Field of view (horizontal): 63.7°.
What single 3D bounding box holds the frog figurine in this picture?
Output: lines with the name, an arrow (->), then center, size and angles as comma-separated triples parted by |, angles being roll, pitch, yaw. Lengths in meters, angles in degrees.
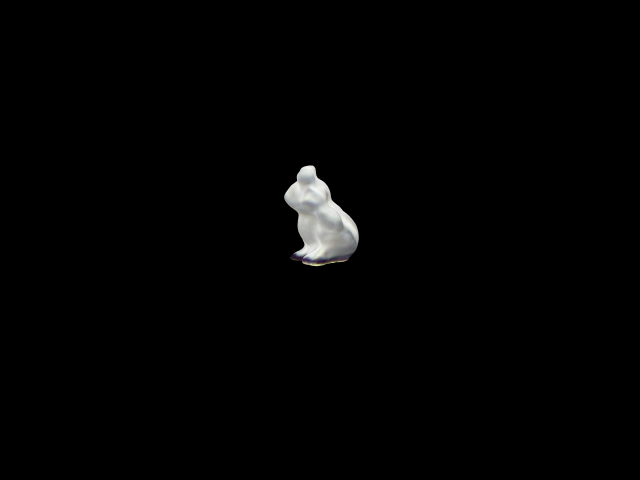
frog figurine -> 0.003, -0.043, 0.850 | 0.123, 0.159, 0.138 | 0, 5, -2
